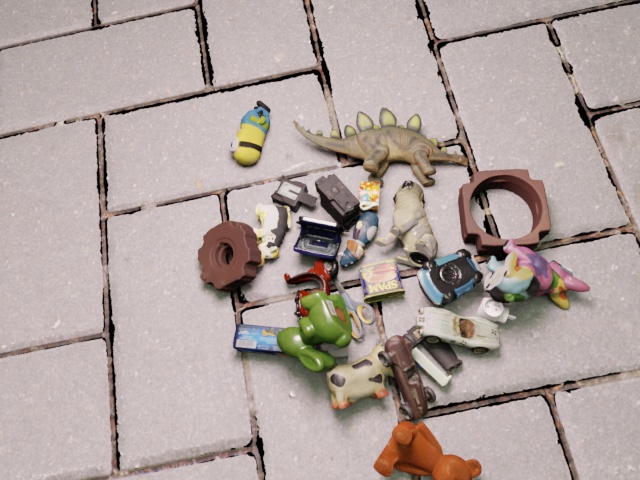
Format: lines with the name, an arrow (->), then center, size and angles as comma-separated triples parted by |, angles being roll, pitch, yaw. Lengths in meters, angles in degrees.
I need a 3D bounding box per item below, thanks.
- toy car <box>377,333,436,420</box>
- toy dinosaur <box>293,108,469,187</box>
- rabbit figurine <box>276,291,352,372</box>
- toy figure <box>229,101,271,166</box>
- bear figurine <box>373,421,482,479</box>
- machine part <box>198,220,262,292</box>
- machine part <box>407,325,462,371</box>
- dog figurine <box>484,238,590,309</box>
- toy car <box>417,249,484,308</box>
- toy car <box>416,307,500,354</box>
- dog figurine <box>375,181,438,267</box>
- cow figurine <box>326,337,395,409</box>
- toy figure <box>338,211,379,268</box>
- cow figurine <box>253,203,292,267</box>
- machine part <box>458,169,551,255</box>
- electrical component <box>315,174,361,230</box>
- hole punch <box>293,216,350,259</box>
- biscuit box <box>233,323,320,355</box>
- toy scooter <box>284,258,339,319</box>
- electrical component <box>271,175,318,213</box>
toy car -> 0.197, 0.304, 1.183 | 0.089, 0.053, 0.202 | -27, 100, -31
toy dinosaur -> 0.159, -0.244, 1.412 | 0.472, 0.105, 0.198 | 5, 63, -2
rabbit figurine -> -0.013, 0.214, 1.195 | 0.170, 0.121, 0.159 | -34, 71, 22
toy figure -> -0.184, -0.290, 1.472 | 0.089, 0.082, 0.180 | 20, 71, 14
bear figurine -> 0.230, 0.474, 1.129 | 0.196, 0.132, 0.120 | 33, 100, 20
machine part -> -0.227, 0.039, 1.333 | 0.180, 0.056, 0.179 | -7, 76, 30
machine part -> 0.271, 0.245, 1.253 | 0.084, 0.039, 0.139 | -36, 68, -16
dog figurine -> 0.496, 0.100, 1.220 | 0.219, 0.108, 0.191 | 27, 39, -1
toy car -> 0.297, 0.092, 1.269 | 0.162, 0.103, 0.109 | -26, 76, -19
toy car -> 0.314, 0.204, 1.226 | 0.202, 0.056, 0.073 | 14, 53, -8
dog figurine -> 0.246, -0.042, 1.336 | 0.172, 0.121, 0.190 | 41, 57, -15
cow figurine -> 0.108, 0.298, 1.220 | 0.195, 0.085, 0.127 | -13, 80, -14
toy figure -> 0.097, 0.002, 1.341 | 0.064, 0.058, 0.154 | 34, 73, -22
cow figurine -> -0.124, -0.010, 1.372 | 0.098, 0.068, 0.167 | 3, 71, 1
machine part -> 0.449, -0.068, 1.323 | 0.202, 0.087, 0.201 | -2, 70, 3
electrical component -> 0.042, -0.102, 1.361 | 0.058, 0.114, 0.134 | -37, 69, -12
hole punch -> -0.003, -0.004, 1.333 | 0.142, 0.116, 0.092 | 8, 89, 8
biscuit box -> -0.101, 0.241, 1.278 | 0.203, 0.062, 0.059 | 4, 71, 8
toy scooter -> -0.025, 0.128, 1.306 | 0.135, 0.075, 0.184 | -1, 69, 10
electrical component -> -0.062, -0.115, 1.411 | 0.119, 0.047, 0.075 | 21, 74, 12
